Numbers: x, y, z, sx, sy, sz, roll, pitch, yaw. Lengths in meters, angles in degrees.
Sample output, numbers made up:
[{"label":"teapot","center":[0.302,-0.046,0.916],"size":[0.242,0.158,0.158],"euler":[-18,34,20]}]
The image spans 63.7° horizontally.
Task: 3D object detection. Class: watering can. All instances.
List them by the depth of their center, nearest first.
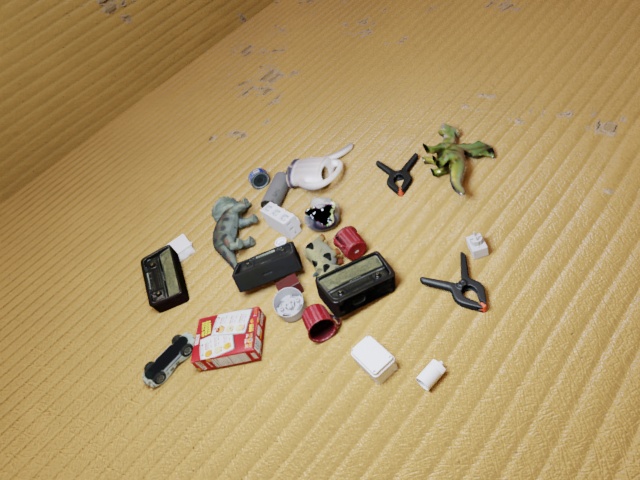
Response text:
[{"label":"watering can","center":[-0.003,-0.296,2.085],"size":[0.224,0.102,0.355],"euler":[1,36,26]}]

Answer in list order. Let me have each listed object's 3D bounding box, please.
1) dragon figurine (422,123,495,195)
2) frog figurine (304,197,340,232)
[{"label":"dragon figurine","center":[0.512,-0.303,1.857],"size":[0.243,0.119,0.419],"euler":[-19,43,-5]},{"label":"frog figurine","center":[0.006,-0.095,1.895],"size":[0.137,0.122,0.160],"euler":[-36,7,0]}]
